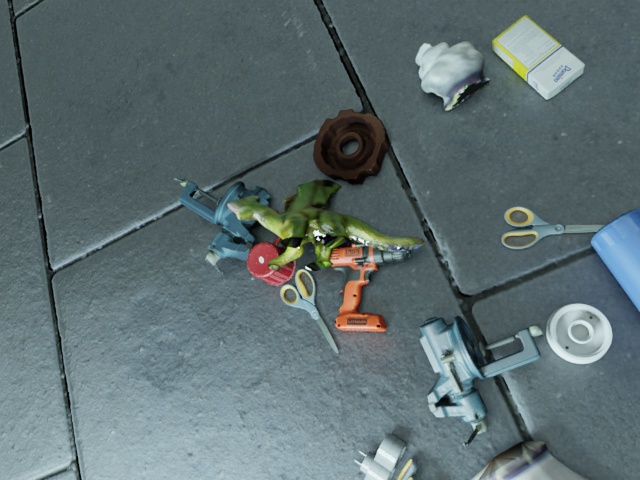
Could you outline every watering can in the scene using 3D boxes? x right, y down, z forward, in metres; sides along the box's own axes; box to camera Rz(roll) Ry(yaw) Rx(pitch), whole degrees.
[{"bbox_3d":[0.403,0.440,0.851,0.348,0.102,0.228,-29,63,-5],"label":"watering can"}]

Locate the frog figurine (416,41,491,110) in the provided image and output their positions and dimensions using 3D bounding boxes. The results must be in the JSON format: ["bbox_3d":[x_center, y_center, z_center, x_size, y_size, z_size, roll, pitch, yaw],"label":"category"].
[{"bbox_3d":[0.277,-0.382,1.127,0.135,0.123,0.161,-40,76,27],"label":"frog figurine"}]

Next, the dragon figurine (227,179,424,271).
[{"bbox_3d":[0.003,-0.056,1.114,0.410,0.119,0.249,-2,47,1],"label":"dragon figurine"}]
